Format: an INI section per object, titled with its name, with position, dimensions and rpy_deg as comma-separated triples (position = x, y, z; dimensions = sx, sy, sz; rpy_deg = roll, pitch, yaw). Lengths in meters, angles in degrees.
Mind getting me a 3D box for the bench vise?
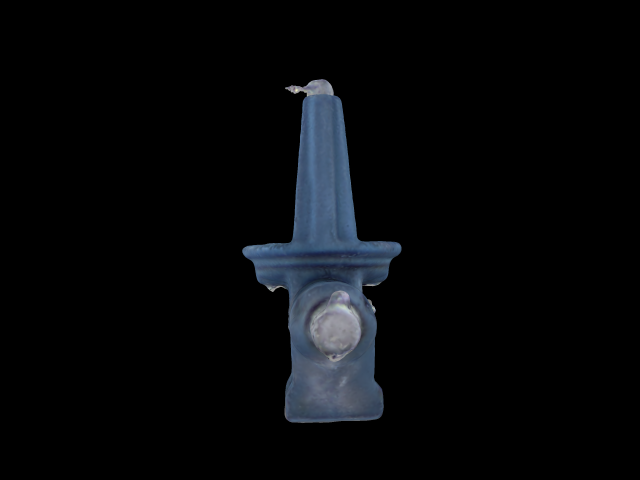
[bench vise]
position = 0.015, 0.000, 0.404
dimensions = 0.122, 0.220, 0.206
rpy_deg = -6, 16, -20
